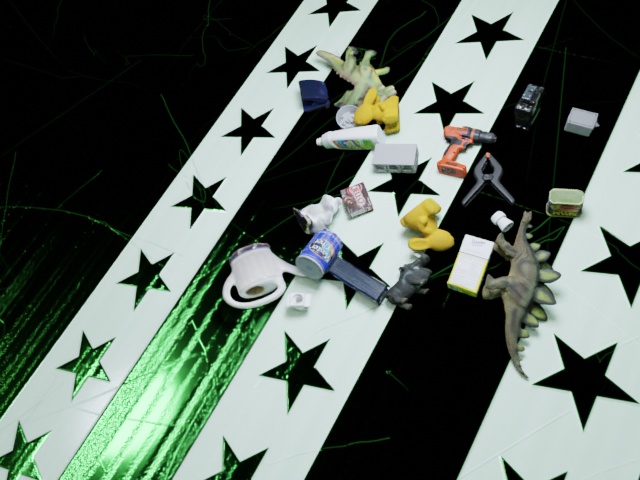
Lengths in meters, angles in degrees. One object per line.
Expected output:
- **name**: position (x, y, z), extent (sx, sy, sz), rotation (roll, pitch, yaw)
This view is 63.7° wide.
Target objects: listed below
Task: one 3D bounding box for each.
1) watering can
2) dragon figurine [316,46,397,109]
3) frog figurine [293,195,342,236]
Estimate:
- **watering can**: position (-0.174, 0.106, 1.763), extent (0.349, 0.101, 0.229), rotation (-21, 57, -8)
- **dragon figurine**: position (0.127, -0.630, 2.051), extent (0.412, 0.120, 0.245), rotation (17, 78, 27)
- **frog figurine**: position (0.005, -0.091, 1.802), extent (0.161, 0.121, 0.138), rotation (-26, 18, -22)
